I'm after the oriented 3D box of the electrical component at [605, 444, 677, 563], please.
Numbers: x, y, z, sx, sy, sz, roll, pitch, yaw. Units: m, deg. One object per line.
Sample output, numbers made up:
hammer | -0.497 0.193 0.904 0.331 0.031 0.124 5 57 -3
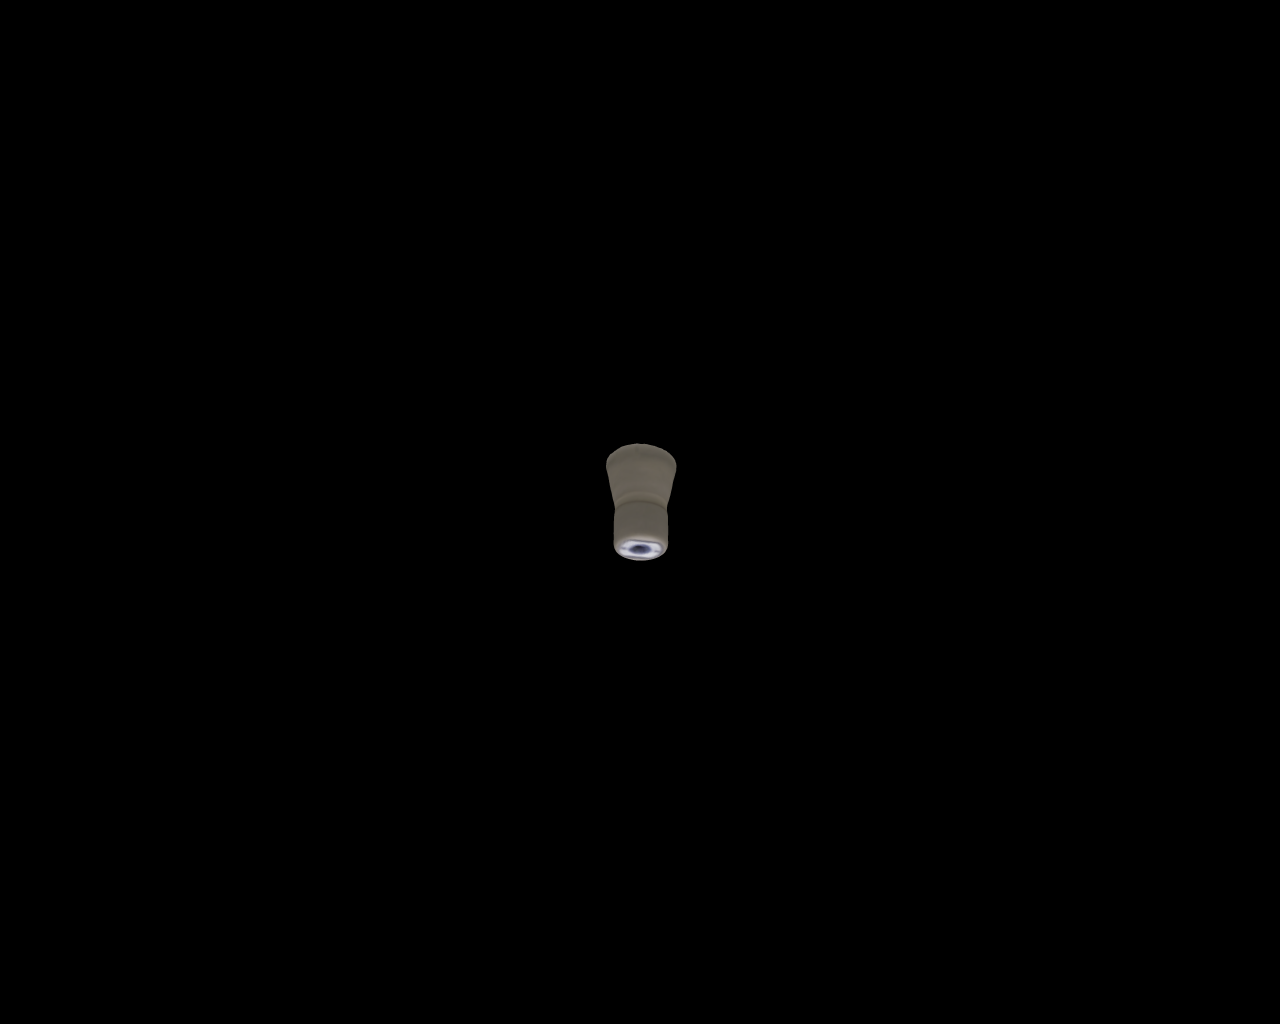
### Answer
electrical component | 0.001 -0.003 0.650 0.044 0.065 0.044 0 -31 0
